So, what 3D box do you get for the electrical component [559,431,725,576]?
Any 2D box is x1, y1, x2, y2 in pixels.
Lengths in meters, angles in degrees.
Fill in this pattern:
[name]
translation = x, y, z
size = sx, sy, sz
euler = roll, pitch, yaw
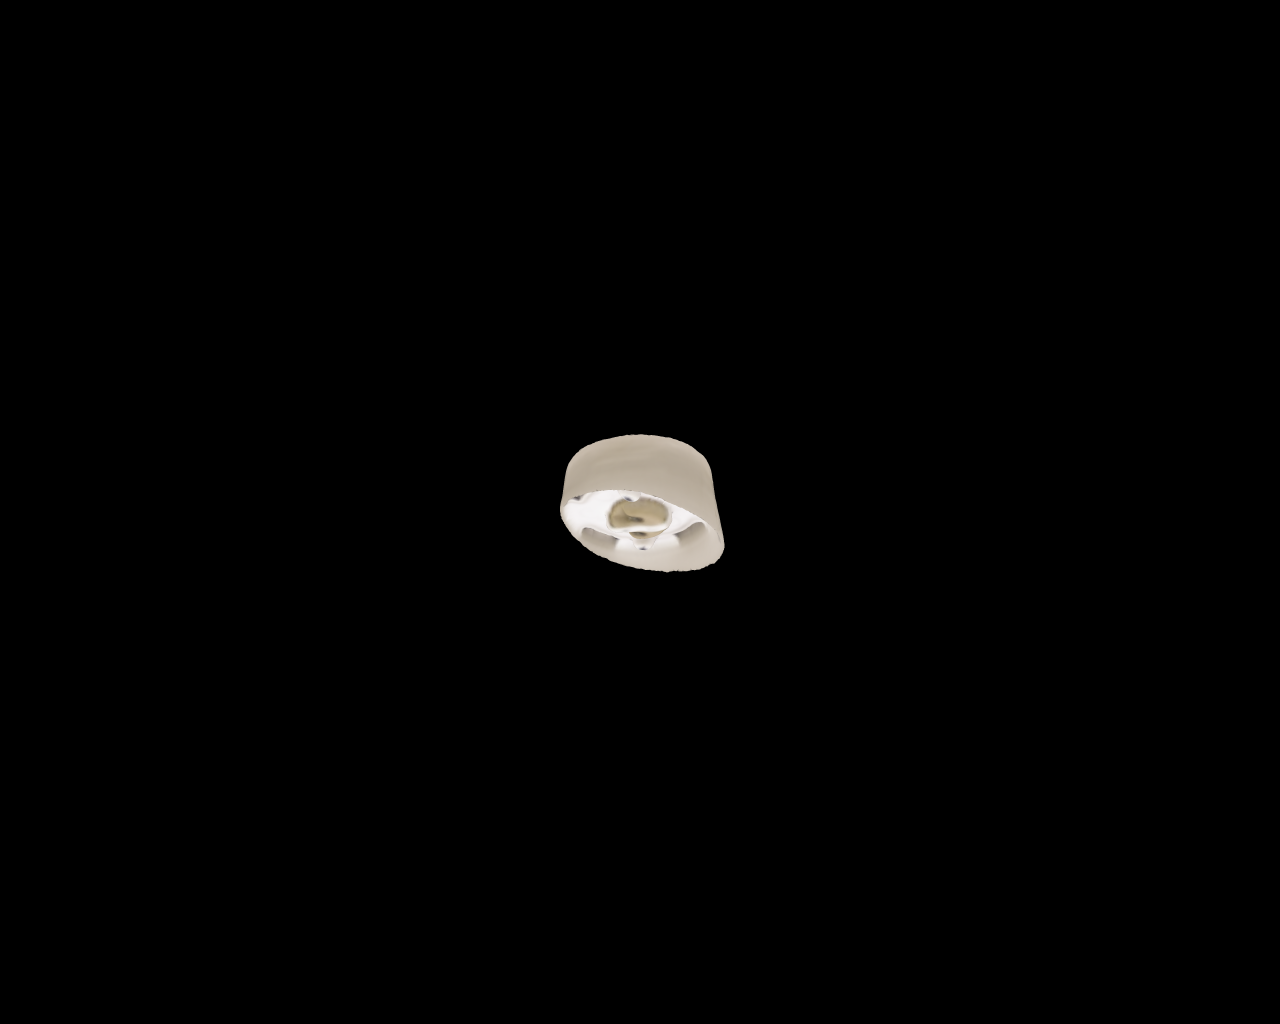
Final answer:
[electrical component]
translation = 0.001, -0.003, 0.650
size = 0.099, 0.064, 0.099
euler = 0, -31, 0
